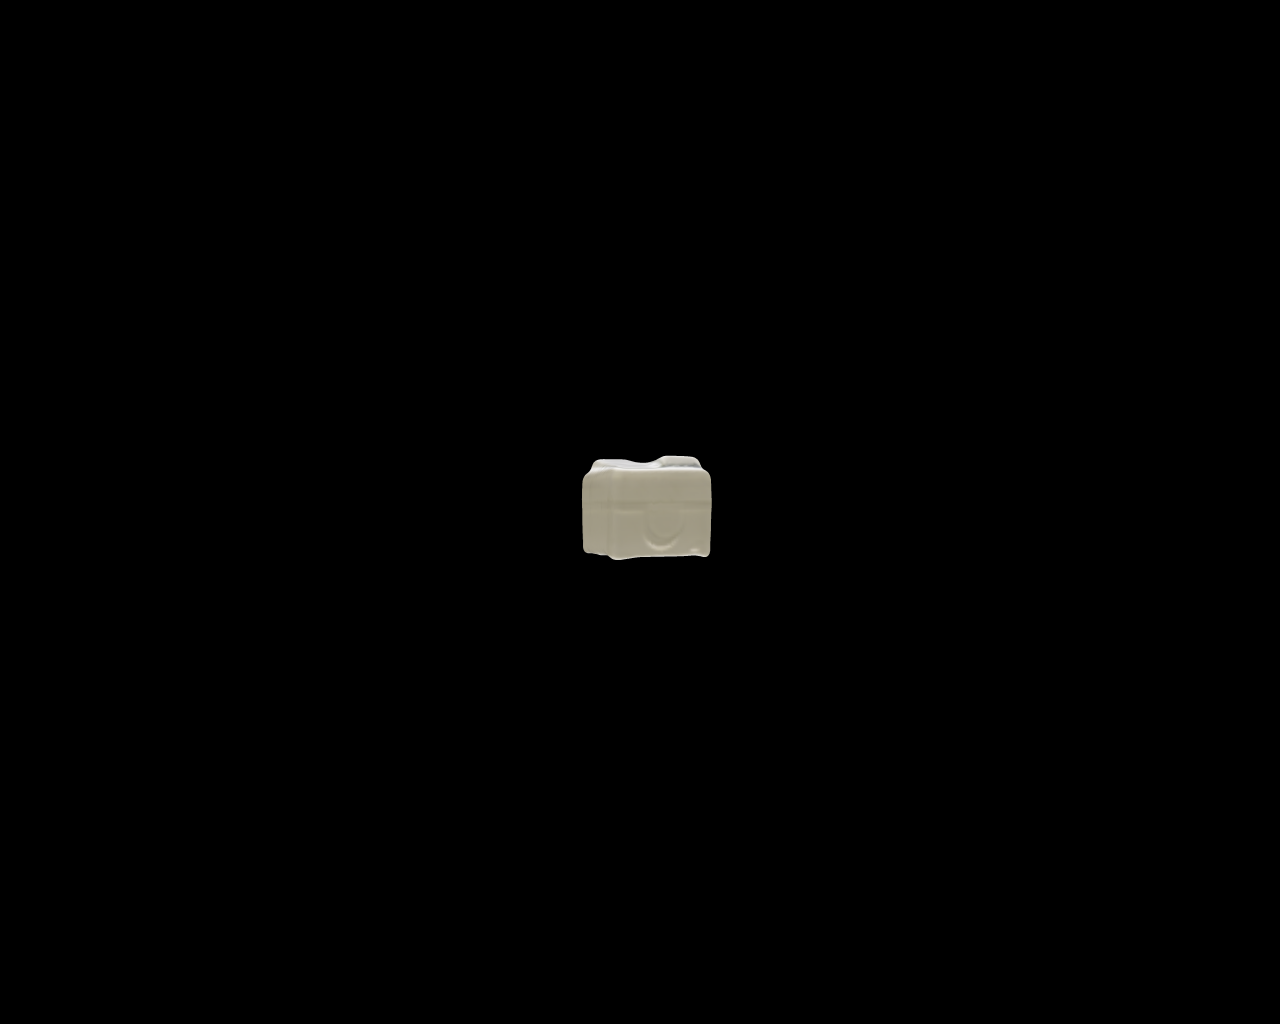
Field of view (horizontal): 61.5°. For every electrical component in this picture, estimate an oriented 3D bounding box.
[{"bbox_3d":[0.001,-0.003,0.650,0.062,0.061,0.096,0,0,-15],"label":"electrical component"}]
